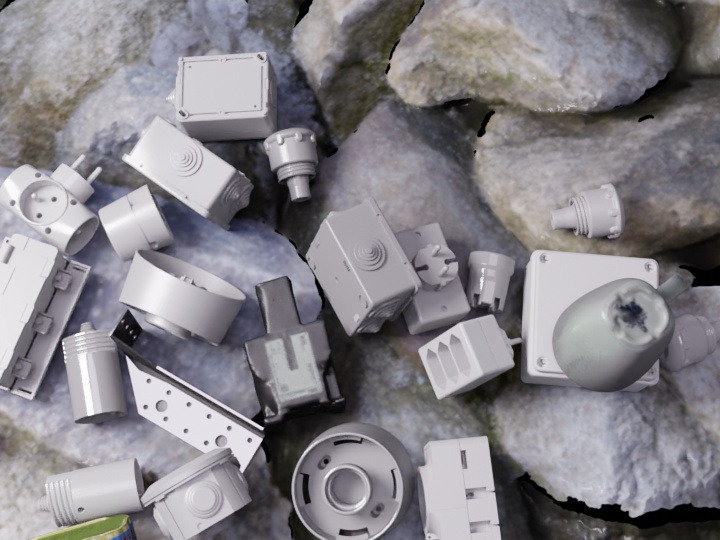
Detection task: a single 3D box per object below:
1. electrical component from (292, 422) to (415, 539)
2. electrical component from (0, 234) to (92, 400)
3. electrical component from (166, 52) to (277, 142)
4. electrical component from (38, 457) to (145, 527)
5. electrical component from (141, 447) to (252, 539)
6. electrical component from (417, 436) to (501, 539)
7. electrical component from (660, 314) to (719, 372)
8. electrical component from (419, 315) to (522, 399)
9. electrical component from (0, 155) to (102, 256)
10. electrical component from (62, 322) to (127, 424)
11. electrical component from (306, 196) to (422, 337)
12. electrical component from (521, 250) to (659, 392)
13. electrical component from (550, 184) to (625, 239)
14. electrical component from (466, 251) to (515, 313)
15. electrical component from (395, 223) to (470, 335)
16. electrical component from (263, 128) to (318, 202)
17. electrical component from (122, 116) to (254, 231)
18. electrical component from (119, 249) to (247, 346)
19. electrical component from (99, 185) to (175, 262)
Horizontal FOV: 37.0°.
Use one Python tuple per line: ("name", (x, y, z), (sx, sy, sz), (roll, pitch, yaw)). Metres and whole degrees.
("electrical component", (-0.006, 0.176, 0.880), (0.099, 0.064, 0.099), (-1, 84, 7))
("electrical component", (-0.287, 0.036, 0.895), (0.079, 0.063, 0.121), (19, 75, 3))
("electrical component", (-0.123, -0.151, 0.960), (0.096, 0.061, 0.061), (-3, 74, 5))
("electrical component", (-0.218, 0.181, 0.867), (0.081, 0.043, 0.043), (-11, 75, -5))
("electrical component", (-0.128, 0.179, 0.854), (0.080, 0.080, 0.051), (-29, 83, -10))
("electrical component", (0.078, 0.185, 0.875), (0.056, 0.050, 0.089), (-5, 74, -4))
("electrical component", (0.286, 0.058, 0.924), (0.062, 0.048, 0.048), (-13, 75, -13))
("electrical component", (0.103, 0.070, 0.906), (0.077, 0.066, 0.047), (-12, 73, -36))
("electrical component", (-0.259, -0.065, 0.935), (0.077, 0.044, 0.079), (37, 76, 8))
("electrical component", (-0.222, 0.083, 0.895), (0.043, 0.043, 0.081), (-11, 75, -6))
("electrical component", (0.000, 0.000, 0.900), (0.048, 0.099, 0.099), (-24, 77, -22))
("electrical component", (0.195, 0.044, 0.917), (0.109, 0.056, 0.108), (5, 74, -1))
("electrical component", (0.200, -0.049, 0.951), (0.062, 0.048, 0.048), (-9, 75, 2))
("electrical component", (0.111, 0.011, 0.932), (0.040, 0.040, 0.046), (12, 80, 1))
("electrical component", (0.060, 0.001, 0.910), (0.047, 0.075, 0.083), (-14, 75, -17))
("electrical component", (-0.058, -0.092, 0.952), (0.048, 0.048, 0.062), (-11, 82, -5))
("electrical component", (-0.143, -0.082, 0.918), (0.100, 0.099, 0.048), (35, 88, 7))
("electrical component", (-0.147, 0.021, 0.890), (0.099, 0.099, 0.064), (23, 81, 4))
("electrical component", (-0.193, -0.039, 0.926), (0.047, 0.055, 0.055), (-26, 77, -5))
